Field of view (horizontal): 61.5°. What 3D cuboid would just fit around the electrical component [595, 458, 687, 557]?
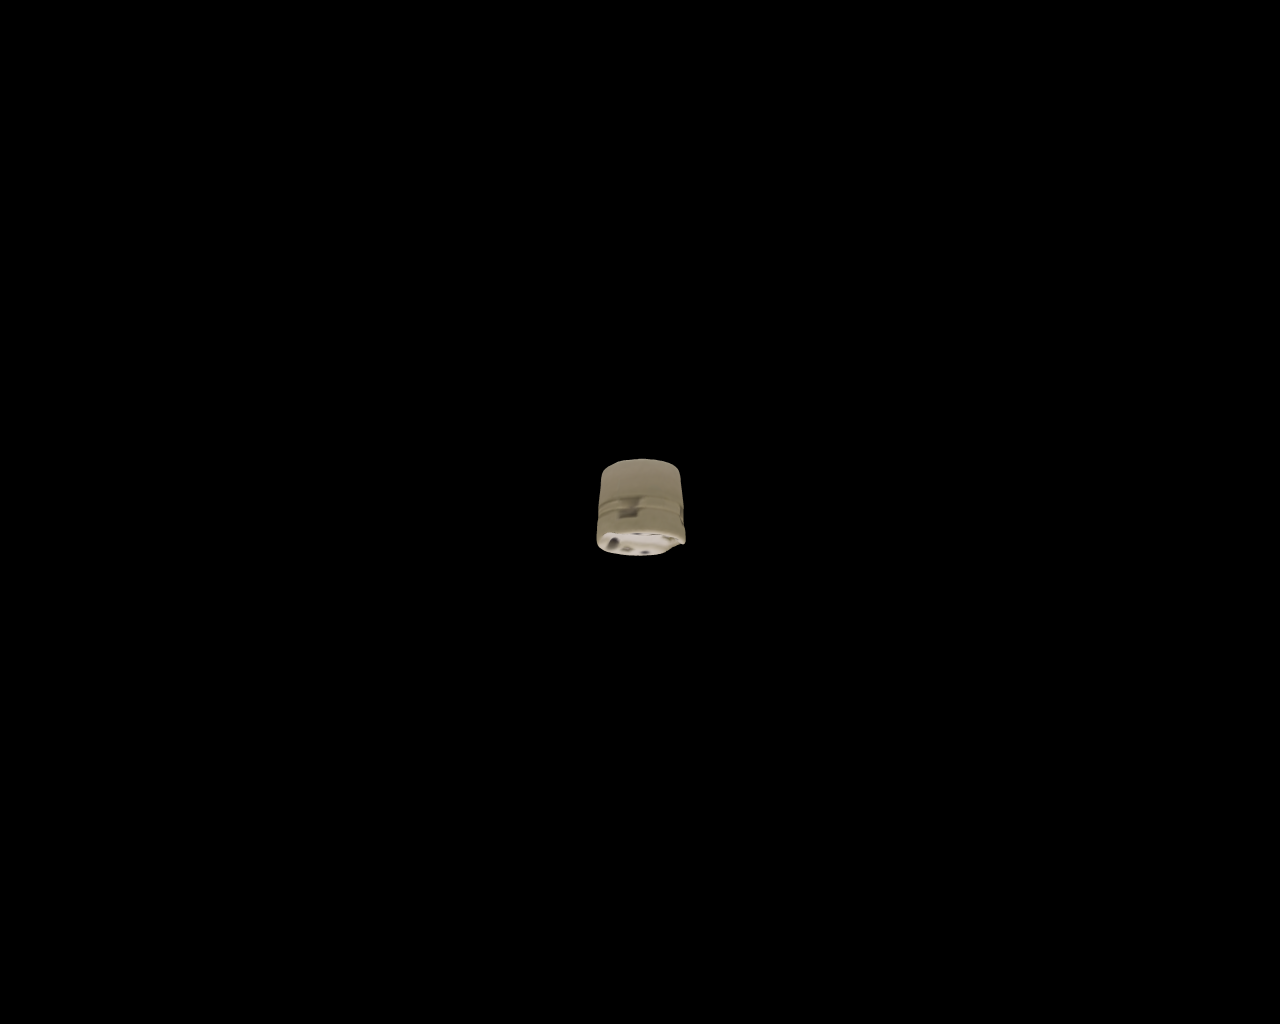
[{"bbox_3d":[0.001,-0.003,0.650,0.055,0.047,0.055,0,-19,0],"label":"electrical component"}]
